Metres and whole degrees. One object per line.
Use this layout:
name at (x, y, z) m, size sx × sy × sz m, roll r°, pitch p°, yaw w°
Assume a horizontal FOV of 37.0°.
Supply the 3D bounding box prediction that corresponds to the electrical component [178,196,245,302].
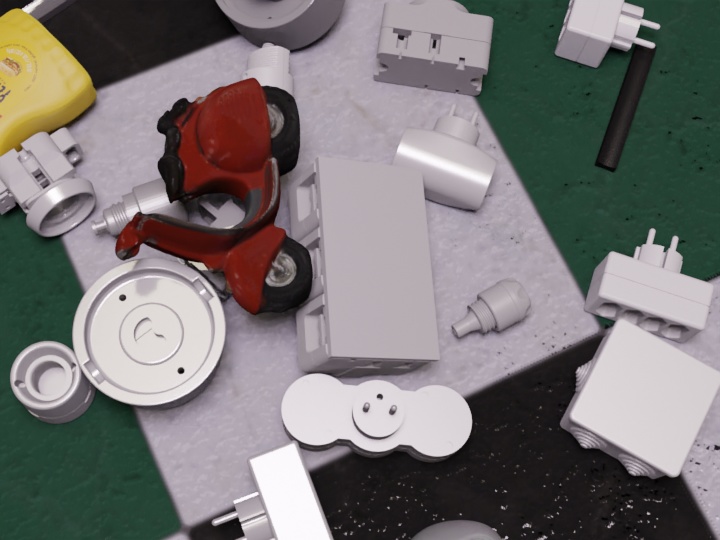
electrical component at (-0.101, -0.014, 0.825) m, size 0.081 × 0.042 × 0.063 m, roll 39°, pitch 77°, yaw 9°

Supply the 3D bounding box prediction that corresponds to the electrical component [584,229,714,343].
electrical component at (0.228, 0.005, 0.835) m, size 0.083 × 0.047 × 0.075 m, roll 18°, pitch 73°, yaw 2°

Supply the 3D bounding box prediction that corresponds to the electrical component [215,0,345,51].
electrical component at (-0.069, -0.237, 0.867) m, size 0.108 × 0.060 × 0.108 m, roll -1°, pitch 85°, yaw 14°

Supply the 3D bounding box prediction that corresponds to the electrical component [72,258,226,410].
electrical component at (-0.151, 0.051, 0.791) m, size 0.108 × 0.060 × 0.108 m, roll 1°, pitch 73°, yaw -3°

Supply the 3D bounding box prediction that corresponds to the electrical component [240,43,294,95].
electrical component at (-0.075, -0.144, 0.865) m, size 0.043 × 0.043 × 0.081 m, roll 2°, pitch 73°, yaw -3°

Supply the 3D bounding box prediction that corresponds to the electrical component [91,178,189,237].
electrical component at (-0.168, -0.045, 0.830) m, size 0.078 × 0.040 × 0.040 m, roll -20°, pitch 75°, yaw -9°

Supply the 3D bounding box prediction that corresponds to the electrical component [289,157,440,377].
electrical component at (0.000, 0.000, 0.807) m, size 0.089 × 0.062 × 0.150 m, roll 4°, pitch 71°, yaw -27°

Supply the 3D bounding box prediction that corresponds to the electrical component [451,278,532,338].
electrical component at (0.099, 0.033, 0.826) m, size 0.061 × 0.035 × 0.035 m, roll -28°, pitch 77°, yaw -8°

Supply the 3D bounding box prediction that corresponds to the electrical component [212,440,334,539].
electrical component at (-0.066, 0.175, 0.765) m, size 0.076 × 0.047 × 0.083 m, roll -20°, pitch 75°, yaw -9°

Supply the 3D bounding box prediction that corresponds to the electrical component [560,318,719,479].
electrical component at (0.208, 0.098, 0.805) m, size 0.100 × 0.048 × 0.099 m, roll 29°, pitch 73°, yaw 6°

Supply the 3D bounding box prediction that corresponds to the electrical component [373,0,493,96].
electrical component at (0.060, -0.185, 0.881) m, size 0.089 × 0.050 × 0.055 m, roll 9°, pitch 73°, yaw -1°

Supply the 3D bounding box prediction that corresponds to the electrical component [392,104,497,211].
electrical component at (0.072, -0.096, 0.859) m, size 0.077 × 0.043 × 0.079 m, roll 21°, pitch 72°, yaw 3°

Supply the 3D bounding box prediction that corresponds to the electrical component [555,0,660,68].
electrical component at (0.212, -0.206, 0.899) m, size 0.077 × 0.047 × 0.065 m, roll 18°, pitch 73°, yaw 2°

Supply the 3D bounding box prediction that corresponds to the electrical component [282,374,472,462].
electrical component at (0.012, 0.105, 0.778) m, size 0.138 × 0.073 × 0.052 m, roll 6°, pitch 73°, yaw -2°

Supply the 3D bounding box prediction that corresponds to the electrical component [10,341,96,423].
electrical component at (-0.225, 0.081, 0.785) m, size 0.055 × 0.047 × 0.055 m, roll 1°, pitch 73°, yaw -3°

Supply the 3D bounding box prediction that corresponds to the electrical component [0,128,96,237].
electrical component at (-0.240, -0.063, 0.823) m, size 0.078 × 0.058 × 0.057 m, roll -37°, pitch 76°, yaw -13°
